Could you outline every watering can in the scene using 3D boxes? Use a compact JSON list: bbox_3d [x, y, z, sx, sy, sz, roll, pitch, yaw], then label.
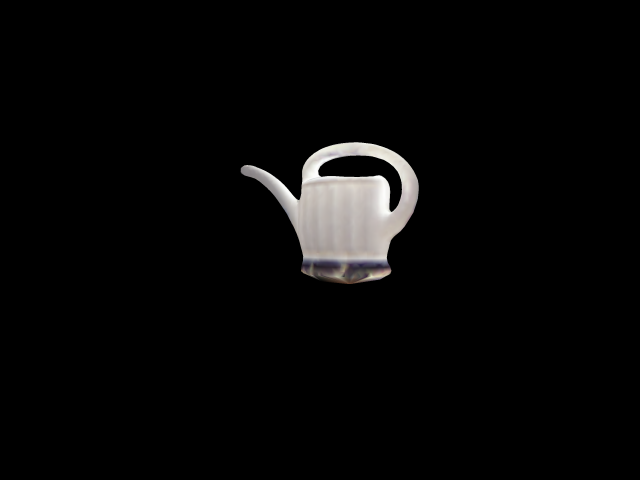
[{"bbox_3d":[0.003,-0.043,0.850,0.347,0.225,0.104,0,-2,36],"label":"watering can"}]
